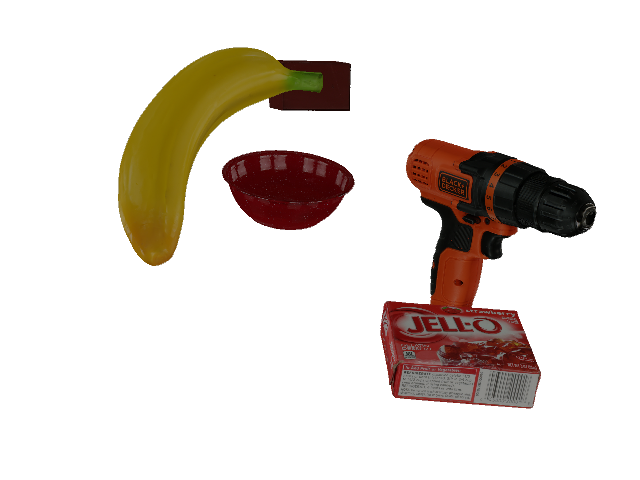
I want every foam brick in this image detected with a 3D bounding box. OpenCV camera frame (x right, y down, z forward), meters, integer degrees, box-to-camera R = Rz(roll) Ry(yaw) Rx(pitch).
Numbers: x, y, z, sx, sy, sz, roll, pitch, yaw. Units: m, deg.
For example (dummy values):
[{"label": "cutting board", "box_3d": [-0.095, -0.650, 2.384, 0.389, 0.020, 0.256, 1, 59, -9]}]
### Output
[{"label": "foam brick", "box_3d": [-0.012, -0.165, 1.134, 0.078, 0.051, 0.053, -2, 12, -19]}]

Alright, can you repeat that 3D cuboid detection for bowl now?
[{"label": "bowl", "box_3d": [-0.042, -0.056, 1.305, 0.162, 0.055, 0.162, 5, 26, -3]}]

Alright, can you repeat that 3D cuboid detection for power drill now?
[{"label": "power drill", "box_3d": [0.143, 0.019, 0.888, 0.057, 0.188, 0.185, -14, 26, -35]}]

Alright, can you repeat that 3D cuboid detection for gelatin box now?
[{"label": "gelatin box", "box_3d": [0.084, 0.069, 0.661, 0.089, 0.030, 0.073, 5, 26, -5]}]

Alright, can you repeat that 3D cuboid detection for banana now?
[{"label": "banana", "box_3d": [-0.067, -0.061, 0.593, 0.070, 0.037, 0.197, 19, 44, 17]}]
